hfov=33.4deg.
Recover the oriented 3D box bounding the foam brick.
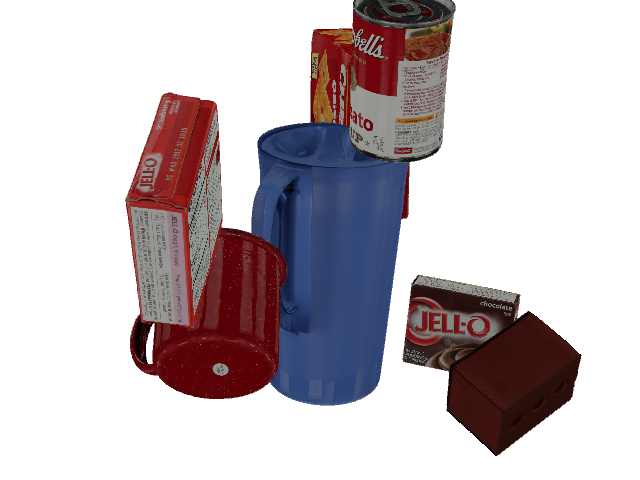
[{"bbox_3d":[0.132,0.097,0.730,0.078,0.053,0.051,-31,51,-25],"label":"foam brick"}]

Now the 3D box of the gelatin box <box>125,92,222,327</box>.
[{"bbox_3d":[-0.069,-0.014,0.513,0.030,0.073,0.089,7,-42,3],"label":"gelatin box"}]

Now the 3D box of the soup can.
[{"bbox_3d":[0.054,-0.113,0.731,0.068,0.102,0.068,1,33,-1],"label":"soup can"}]

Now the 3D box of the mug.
[{"bbox_3d":[-0.078,0.055,0.709,0.117,0.081,0.093,-19,-41,21],"label":"mug"}]

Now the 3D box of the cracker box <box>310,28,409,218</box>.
[{"bbox_3d":[0.038,-0.130,1.127,0.072,0.164,0.214,-3,19,-9],"label":"cracker box"}]

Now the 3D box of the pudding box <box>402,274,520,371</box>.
[{"bbox_3d":[0.147,0.091,1.117,0.113,0.090,0.039,9,21,13],"label":"pudding box"}]

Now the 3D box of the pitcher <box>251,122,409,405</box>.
[{"bbox_3d":[0.001,0.025,0.955,0.149,0.243,0.145,-3,22,-13],"label":"pitcher"}]
